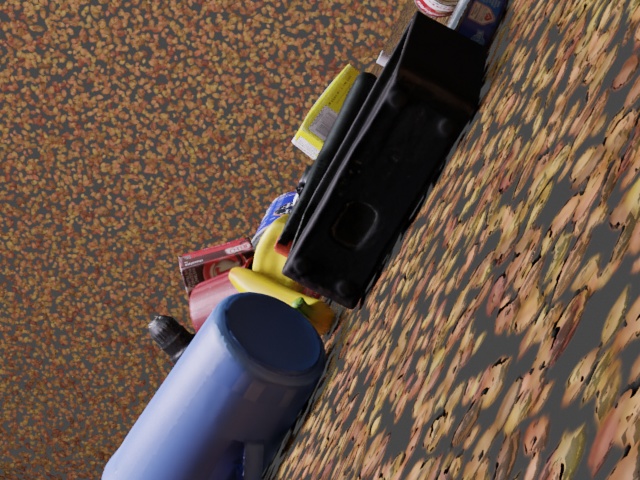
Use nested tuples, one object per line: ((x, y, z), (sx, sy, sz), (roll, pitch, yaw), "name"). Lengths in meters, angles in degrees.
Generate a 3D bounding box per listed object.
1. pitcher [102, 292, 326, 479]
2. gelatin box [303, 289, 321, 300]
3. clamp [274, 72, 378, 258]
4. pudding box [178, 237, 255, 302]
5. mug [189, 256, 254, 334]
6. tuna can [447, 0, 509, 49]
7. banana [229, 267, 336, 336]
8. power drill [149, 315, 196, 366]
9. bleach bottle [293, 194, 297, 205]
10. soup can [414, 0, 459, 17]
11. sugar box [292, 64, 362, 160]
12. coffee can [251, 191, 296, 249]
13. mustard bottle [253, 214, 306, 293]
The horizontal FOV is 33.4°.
((-0.090, 0.172, 0.954), (0.243, 0.149, 0.144), (-58, -9, 32), "pitcher")
((-0.018, 0.021, 1.283), (0.089, 0.073, 0.030), (-63, 4, -6), "gelatin box")
((0.002, -0.063, 1.056), (0.209, 0.036, 0.165), (-68, 5, -50), "clamp")
((-0.113, 0.060, 1.278), (0.039, 0.090, 0.113), (-113, 9, -56), "pudding box")
((-0.086, 0.085, 1.181), (0.082, 0.117, 0.093), (-21, 1, 25), "mug")
((0.129, -0.181, 0.925), (0.086, 0.033, 0.086), (-63, 4, 7), "tuna can")
((-0.031, 0.061, 1.048), (0.037, 0.069, 0.198), (-44, 21, -14), "banana")
((-0.137, 0.129, 1.517), (0.057, 0.184, 0.187), (-25, 23, 47), "power drill")
((0.051, -0.124, 1.363), (0.103, 0.068, 0.250), (-44, 13, 42), "bleach bottle")
((0.147, -0.300, 1.246), (0.068, 0.068, 0.102), (-63, 4, 4), "soup can")
((0.014, -0.147, 1.257), (0.093, 0.048, 0.176), (-52, 1, -2), "sugar box")
((-0.034, 0.005, 1.385), (0.103, 0.103, 0.140), (-62, 4, 20), "coffee can")
((-0.008, 0.001, 1.194), (0.191, 0.058, 0.096), (-35, -41, -61), "mustard bottle")
